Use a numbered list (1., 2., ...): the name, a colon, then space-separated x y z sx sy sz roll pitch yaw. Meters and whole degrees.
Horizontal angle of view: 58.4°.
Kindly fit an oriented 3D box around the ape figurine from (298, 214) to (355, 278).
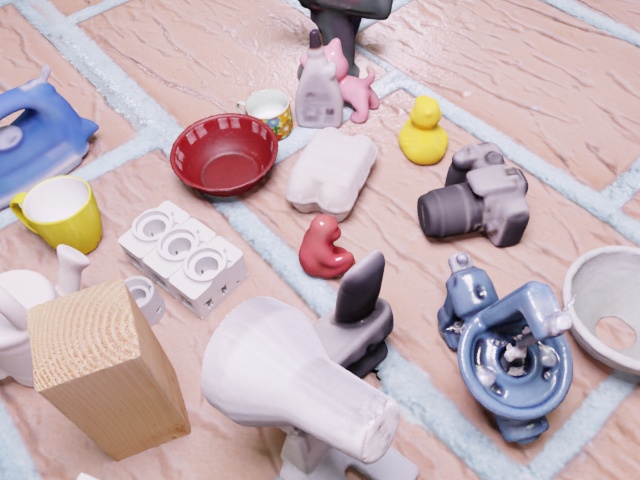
1. ape figurine: 0.007 0.003 0.752 0.076 0.092 0.077 -14 55 -8

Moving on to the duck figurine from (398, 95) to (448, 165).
1. duck figurine: 0.162 -0.176 0.880 0.077 0.086 0.104 -2 54 1

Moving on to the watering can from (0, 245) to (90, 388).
1. watering can: -0.340 0.077 0.647 0.100 0.194 0.173 13 56 12

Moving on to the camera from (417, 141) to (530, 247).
1. camera: 0.202 -0.064 0.788 0.137 0.101 0.143 -12 54 -6

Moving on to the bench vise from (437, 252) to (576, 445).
1. bench vise: 0.182 0.091 0.602 0.122 0.220 0.207 -30 58 -18

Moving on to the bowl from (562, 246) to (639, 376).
1. bowl: 0.365 0.093 0.683 0.167 0.075 0.167 -1 54 2

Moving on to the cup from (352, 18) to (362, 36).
1. cup: 0.032 -0.400 1.042 0.091 0.095 0.117 -4 54 -1

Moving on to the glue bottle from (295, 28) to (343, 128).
1. glue bottle: -0.003 -0.248 0.884 0.078 0.173 0.037 3 54 5

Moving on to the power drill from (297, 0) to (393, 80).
1. power drill: 0.003 -0.361 0.945 0.229 0.208 0.075 6 54 6

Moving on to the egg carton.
1. egg carton: 0.018 -0.100 0.840 0.107 0.069 0.150 17 56 14

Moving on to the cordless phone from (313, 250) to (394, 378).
1. cordless phone: 0.015 0.091 0.630 0.094 0.185 0.148 36 63 25

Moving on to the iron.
1. iron: -0.469 -0.144 0.846 0.118 0.141 0.259 32 61 23

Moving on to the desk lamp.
1. desk lamp: -0.001 0.171 0.554 0.202 0.214 0.118 30 61 22

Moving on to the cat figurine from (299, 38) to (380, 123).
1. cat figurine: 0.034 -0.267 0.931 0.127 0.118 0.067 23 58 18
